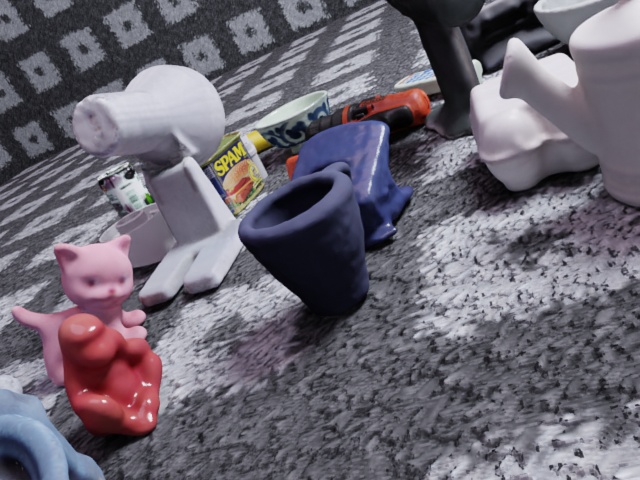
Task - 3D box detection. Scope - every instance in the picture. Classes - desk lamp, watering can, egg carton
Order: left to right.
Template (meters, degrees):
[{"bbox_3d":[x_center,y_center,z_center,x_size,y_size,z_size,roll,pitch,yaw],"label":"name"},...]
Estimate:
[{"bbox_3d":[-0.164,-0.075,0.626,0.117,0.214,0.203,-19,25,19],"label":"desk lamp"},{"bbox_3d":[0.187,-0.105,0.498,0.107,0.069,0.150,-19,25,18],"label":"egg carton"},{"bbox_3d":[0.204,-0.123,0.359,0.173,0.194,0.101,-25,24,6],"label":"watering can"}]

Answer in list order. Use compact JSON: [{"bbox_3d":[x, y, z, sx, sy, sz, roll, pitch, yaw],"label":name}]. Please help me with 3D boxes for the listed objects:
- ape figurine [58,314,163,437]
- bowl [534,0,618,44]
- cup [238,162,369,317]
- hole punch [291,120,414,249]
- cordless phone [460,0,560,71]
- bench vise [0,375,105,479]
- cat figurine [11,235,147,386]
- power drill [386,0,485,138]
[{"bbox_3d":[-0.160,0.095,0.425,0.076,0.092,0.078,-6,31,39],"label":"ape figurine"},{"bbox_3d":[0.341,-0.268,0.663,0.167,0.075,0.167,-23,24,11],"label":"bowl"},{"bbox_3d":[0.004,0.002,0.440,0.091,0.095,0.118,-6,31,39],"label":"cup"},{"bbox_3d":[0.021,-0.049,0.532,0.108,0.091,0.101,-9,30,36],"label":"hole punch"},{"bbox_3d":[0.242,-0.341,0.778,0.147,0.185,0.094,-24,24,7],"label":"cordless phone"},{"bbox_3d":[-0.190,0.112,0.262,0.122,0.220,0.206,-40,26,-26],"label":"bench vise"},{"bbox_3d":[-0.224,0.055,0.543,0.128,0.118,0.067,-30,24,-7],"label":"cat figurine"},{"bbox_3d":[0.126,-0.228,0.640,0.075,0.209,0.229,-28,23,-1],"label":"power drill"}]
